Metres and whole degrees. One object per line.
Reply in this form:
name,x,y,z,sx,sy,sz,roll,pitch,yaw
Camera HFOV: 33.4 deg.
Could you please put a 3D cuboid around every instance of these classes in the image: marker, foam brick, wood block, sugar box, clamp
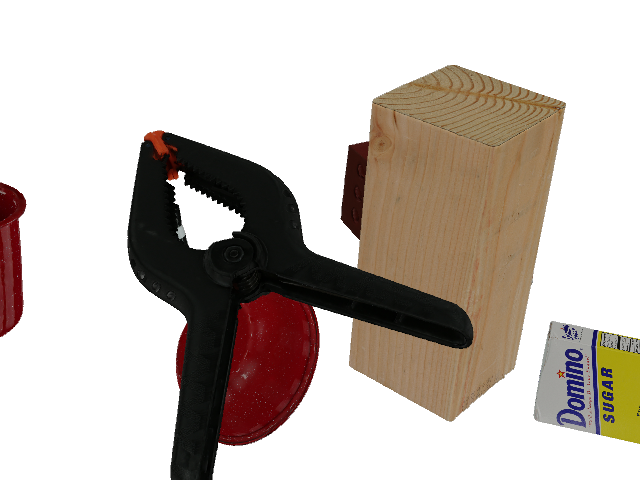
marker,-0.157,0.011,1.204,0.020,0.121,0.020,-8,30,5
foam brick,0.055,-0.044,0.942,0.051,0.078,0.053,-8,32,-23
wood block,0.086,0.002,0.708,0.091,0.206,0.090,26,38,32
sugar box,0.293,0.140,0.992,0.176,0.093,0.048,9,22,12
clamp,-0.031,0.016,0.559,0.164,0.210,0.036,-23,-32,-9

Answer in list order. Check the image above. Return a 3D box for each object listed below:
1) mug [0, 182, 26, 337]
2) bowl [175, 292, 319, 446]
mug,-0.239,0.018,0.660,0.117,0.081,0.093,-17,32,-37
bowl,-0.080,0.102,0.974,0.162,0.162,0.055,0,-22,41
